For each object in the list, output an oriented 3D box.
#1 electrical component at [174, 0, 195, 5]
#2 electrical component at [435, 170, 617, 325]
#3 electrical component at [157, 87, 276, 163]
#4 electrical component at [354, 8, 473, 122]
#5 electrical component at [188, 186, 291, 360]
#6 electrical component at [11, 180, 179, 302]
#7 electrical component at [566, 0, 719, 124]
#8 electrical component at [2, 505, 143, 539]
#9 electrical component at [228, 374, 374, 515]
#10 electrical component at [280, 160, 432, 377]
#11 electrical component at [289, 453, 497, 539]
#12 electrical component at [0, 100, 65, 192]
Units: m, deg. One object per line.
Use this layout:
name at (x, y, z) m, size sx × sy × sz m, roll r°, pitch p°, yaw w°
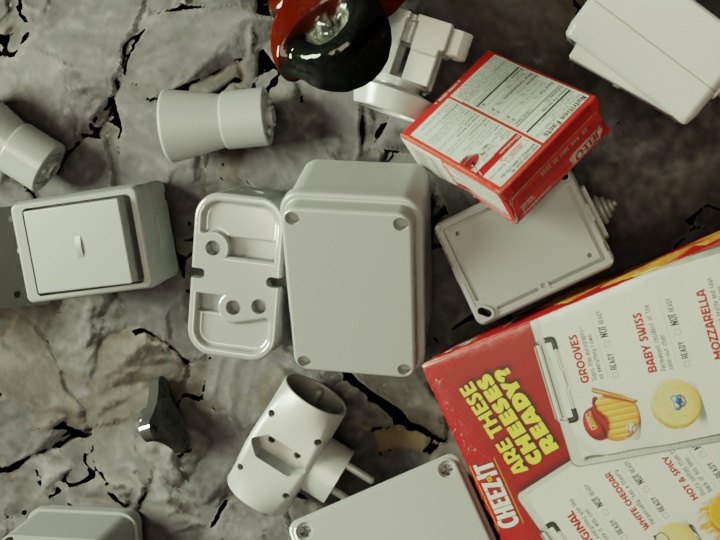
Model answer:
electrical component at (-0.111, -0.194, 0.610) m, size 0.051 × 0.080 × 0.080 m, roll 21°, pitch 102°, yaw 2°
electrical component at (0.099, -0.016, 0.605) m, size 0.096 × 0.061 × 0.061 m, roll -26°, pitch 84°, yaw 10°
electrical component at (-0.083, -0.089, 0.642) m, size 0.065 × 0.044 × 0.044 m, roll -5°, pitch 98°, yaw 7°
electrical component at (0.024, -0.116, 0.614) m, size 0.066 × 0.048 × 0.055 m, roll 19°, pitch 95°, yaw 7°
electrical component at (-0.066, 0.000, 0.642) m, size 0.054 × 0.059 × 0.095 m, roll 7°, pitch 100°, yaw 10°
electrical component at (-0.168, -0.017, 0.656) m, size 0.096 × 0.061 × 0.061 m, roll -7°, pitch 98°, yaw 9°
electrical component at (0.161, -0.116, 0.577) m, size 0.096 × 0.062 × 0.061 m, roll 38°, pitch 104°, yaw 3°
electrical component at (-0.183, 0.214, 0.702) m, size 0.078 × 0.057 × 0.113 m, roll 0°, pitch 99°, yaw 11°
electrical component at (-0.030, 0.117, 0.662) m, size 0.079 × 0.043 × 0.077 m, roll 31°, pitch 104°, yaw 4°
electrical component at (0.000, 0.000, 0.612) m, size 0.078 × 0.057 × 0.113 m, roll 4°, pitch 122°, yaw 11°
electrical component at (0.029, 0.179, 0.623) m, size 0.109 × 0.056 × 0.108 m, roll -23°, pitch 66°, yaw -1°
electrical component at (-0.218, -0.079, 0.670) m, size 0.065 × 0.044 × 0.044 m, roll 32°, pitch 104°, yaw 0°
